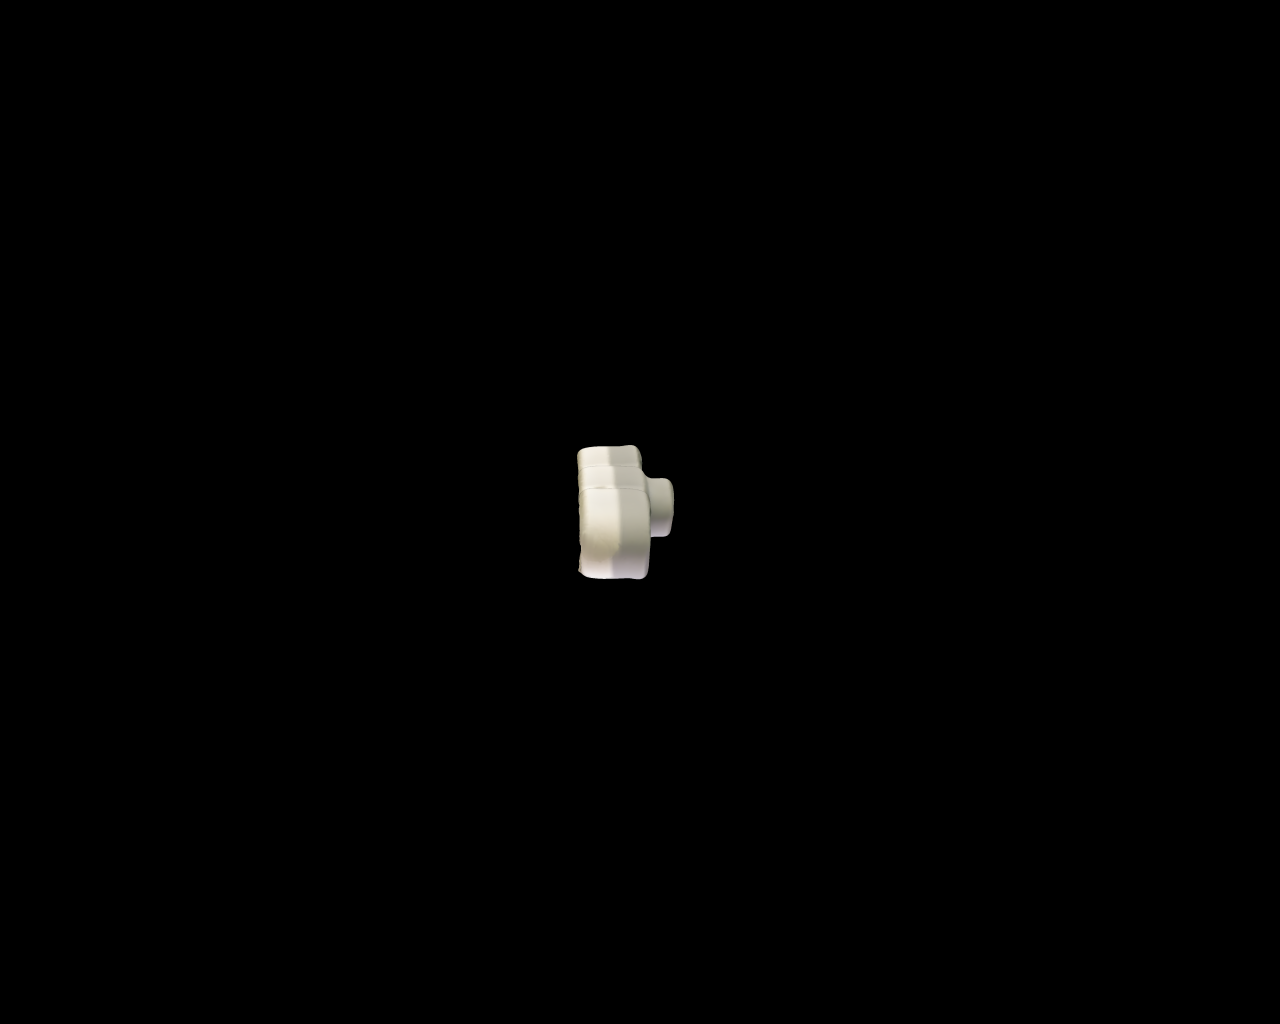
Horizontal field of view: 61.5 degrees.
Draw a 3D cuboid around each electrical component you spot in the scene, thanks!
[{"bbox_3d":[0.001,-0.003,0.650,0.074,0.052,0.138,-1,20,-3],"label":"electrical component"}]
